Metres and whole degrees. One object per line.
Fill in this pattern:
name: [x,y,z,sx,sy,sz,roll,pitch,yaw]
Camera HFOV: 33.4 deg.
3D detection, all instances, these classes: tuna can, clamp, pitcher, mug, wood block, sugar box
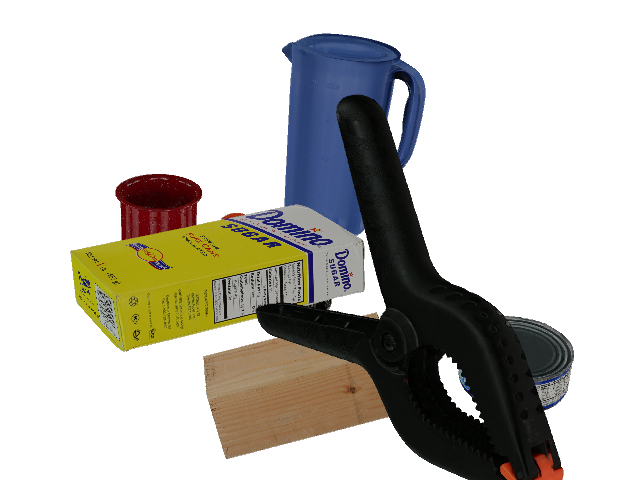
tuna can: [0.149,0.095,0.821,0.086,0.034,0.086,1,29,-1]
clamp: [0.046,0.037,0.538,0.036,0.165,0.210,-13,42,-37]
pitcher: [0.028,-0.126,1.324,0.144,0.243,0.149,-4,25,-22]
mug: [-0.183,-0.023,1.175,0.093,0.081,0.117,-12,32,-29]
wood block: [-0.020,0.163,1.207,0.206,0.091,0.090,-14,26,-2]
sugar box: [-0.068,0.020,0.717,0.176,0.048,0.093,-16,26,-26]

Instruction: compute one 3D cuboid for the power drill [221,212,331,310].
power drill: [-0.103,0.039,0.958,0.187,0.057,0.185,-13,26,-26]
